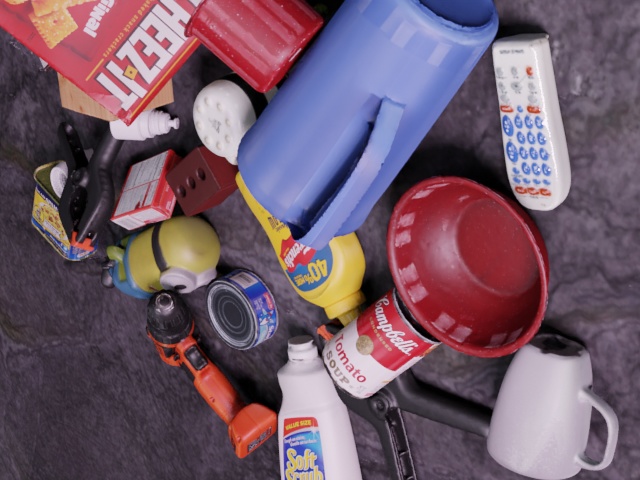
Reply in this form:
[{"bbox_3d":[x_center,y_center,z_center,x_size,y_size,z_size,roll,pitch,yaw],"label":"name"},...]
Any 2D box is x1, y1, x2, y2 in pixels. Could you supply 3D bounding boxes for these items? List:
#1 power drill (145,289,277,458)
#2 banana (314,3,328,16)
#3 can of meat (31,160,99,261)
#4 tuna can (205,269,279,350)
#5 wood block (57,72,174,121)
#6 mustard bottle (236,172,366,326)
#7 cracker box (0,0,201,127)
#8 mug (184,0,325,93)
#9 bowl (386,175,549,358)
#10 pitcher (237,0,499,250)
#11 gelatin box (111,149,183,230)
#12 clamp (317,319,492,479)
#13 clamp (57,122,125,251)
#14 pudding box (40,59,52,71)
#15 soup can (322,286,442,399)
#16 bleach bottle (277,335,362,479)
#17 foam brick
[{"bbox_3d":[-0.124,0.147,1.194,0.188,0.057,0.184,50,166,16],"label":"power drill"},{"bbox_3d":[-0.060,-0.250,0.981,0.198,0.037,0.070,49,132,19],"label":"banana"},{"bbox_3d":[-0.317,-0.035,1.339,0.102,0.057,0.084,44,137,22],"label":"can of meat"},{"bbox_3d":[-0.087,0.077,1.177,0.086,0.033,0.086,23,125,37],"label":"tuna can"},{"bbox_3d":[-0.221,-0.240,1.110,0.090,0.090,0.206,19,122,38],"label":"wood block"},{"bbox_3d":[-0.007,0.001,1.039,0.096,0.058,0.191,-29,89,49],"label":"mustard bottle"},{"bbox_3d":[-0.211,-0.237,1.004,0.213,0.072,0.164,39,112,-15],"label":"cracker box"},{"bbox_3d":[-0.049,-0.177,0.883,0.081,0.117,0.093,41,100,-2],"label":"mug"},{"bbox_3d":[0.135,0.015,0.902,0.162,0.055,0.162,23,124,37],"label":"bowl"},{"bbox_3d":[0.038,-0.113,0.875,0.149,0.144,0.243,54,135,16],"label":"pitcher"},{"bbox_3d":[-0.189,-0.055,1.188,0.030,0.073,0.089,32,151,-33],"label":"gelatin box"},{"bbox_3d":[0.069,0.168,1.058,0.210,0.036,0.165,43,127,23],"label":"clamp"},{"bbox_3d":[-0.271,-0.073,1.224,0.120,0.039,0.171,-2,72,45],"label":"clamp"},{"bbox_3d":[-0.309,-0.261,1.221,0.090,0.039,0.113,-16,96,60],"label":"pudding box"},{"bbox_3d":[0.059,0.094,0.989,0.102,0.068,0.068,-42,78,29],"label":"soup can"},{"bbox_3d":[-0.007,0.223,1.150,0.103,0.067,0.251,6,112,44],"label":"bleach bottle"},{"bbox_3d":[-0.117,-0.068,1.120,0.078,0.051,0.053,-35,83,49],"label":"foam brick"}]
